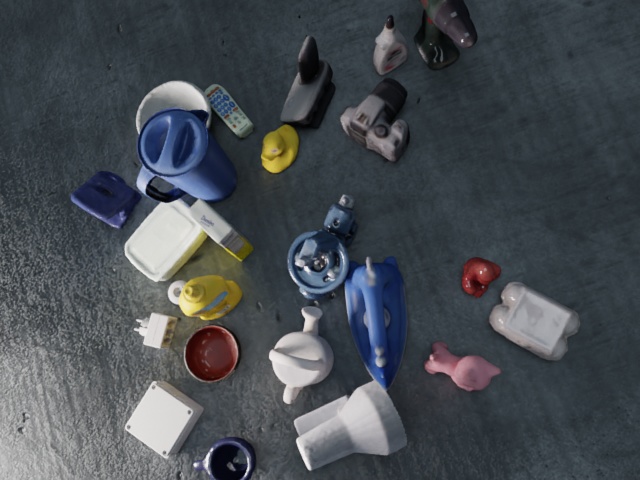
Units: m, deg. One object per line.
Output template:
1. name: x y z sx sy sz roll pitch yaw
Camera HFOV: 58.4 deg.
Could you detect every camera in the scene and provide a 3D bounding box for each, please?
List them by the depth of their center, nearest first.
1. camera: 0.131 -0.257 1.172 0.143 0.101 0.137 35 85 13

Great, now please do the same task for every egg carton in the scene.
1. egg carton: 0.399 0.152 1.069 0.150 0.069 0.107 28 84 12

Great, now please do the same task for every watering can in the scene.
1. watering can: -0.037 0.211 1.054 0.101 0.194 0.173 -7 78 7

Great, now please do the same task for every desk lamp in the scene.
1. desk lamp: 0.047 0.337 1.007 0.203 0.214 0.118 -26 76 2

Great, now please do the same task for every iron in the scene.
1. iron: 0.108 0.155 1.072 0.118 0.141 0.258 -8 78 7

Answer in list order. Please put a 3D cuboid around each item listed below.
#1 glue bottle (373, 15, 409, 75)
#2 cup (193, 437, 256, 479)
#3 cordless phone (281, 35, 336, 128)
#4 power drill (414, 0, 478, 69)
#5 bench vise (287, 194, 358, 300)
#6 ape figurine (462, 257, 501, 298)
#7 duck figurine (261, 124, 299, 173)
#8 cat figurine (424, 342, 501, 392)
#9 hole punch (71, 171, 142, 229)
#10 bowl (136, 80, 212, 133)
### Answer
1. glue bottle: 0.143 -0.403 1.162 0.078 0.173 0.037 -36 76 0
2. cup: -0.171 0.417 1.083 0.117 0.095 0.092 -8 78 7
3. cordless phone: -0.035 -0.320 1.165 0.094 0.185 0.148 17 82 11
4. power drill: 0.239 -0.433 1.137 0.075 0.208 0.229 -27 76 2
5. bench vise: -0.002 0.002 1.078 0.121 0.220 0.207 6 80 9
6. ape figurine: 0.307 0.066 1.088 0.077 0.092 0.076 -16 77 5
7. duck figurine: -0.090 -0.201 1.199 0.077 0.086 0.104 28 84 13
8. cat figurine: 0.258 0.235 1.048 0.127 0.118 0.067 21 82 12
9. hole punch: -0.458 -0.094 1.227 0.108 0.091 0.101 30 84 13
10. bowl: -0.306 -0.255 1.246 0.167 0.075 0.167 -2 79 8
